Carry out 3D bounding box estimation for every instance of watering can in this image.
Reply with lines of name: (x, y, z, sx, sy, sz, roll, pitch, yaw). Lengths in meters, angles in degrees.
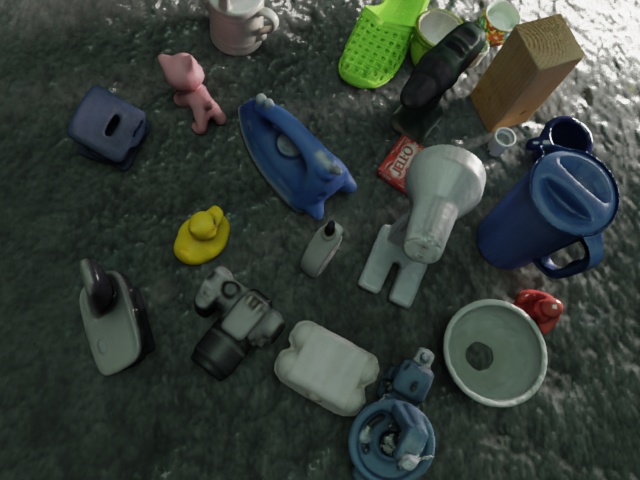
watering can: (-0.154, -0.420, 0.991, 0.173, 0.194, 0.101, 7, 71, -5)

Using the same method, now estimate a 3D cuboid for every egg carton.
egg carton: (0.010, 0.197, 0.877, 0.150, 0.069, 0.107, 27, 71, 2)

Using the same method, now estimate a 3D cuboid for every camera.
camera: (-0.142, 0.131, 0.862, 0.143, 0.101, 0.137, 37, 71, 5)

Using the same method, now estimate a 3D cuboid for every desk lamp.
desk lamp: (0.159, -0.018, 0.890, 0.118, 0.213, 0.203, 24, 71, 1)

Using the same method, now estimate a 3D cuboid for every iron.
iron: (-0.052, -0.164, 0.948, 0.119, 0.141, 0.258, -41, 81, -17)

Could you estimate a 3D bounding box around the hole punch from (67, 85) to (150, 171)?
hole punch: (-0.344, -0.185, 0.944, 0.101, 0.091, 0.109, 20, 71, 0)

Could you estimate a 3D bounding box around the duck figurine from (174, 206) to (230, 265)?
duck figurine: (-0.189, -0.012, 0.911, 0.077, 0.086, 0.105, 40, 72, 7)

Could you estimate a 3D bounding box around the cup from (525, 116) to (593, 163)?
cup: (0.414, -0.161, 1.032, 0.118, 0.095, 0.091, -7, 73, -9)

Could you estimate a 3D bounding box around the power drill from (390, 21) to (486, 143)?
power drill: (0.189, -0.257, 0.974, 0.075, 0.208, 0.230, 37, 71, 6)

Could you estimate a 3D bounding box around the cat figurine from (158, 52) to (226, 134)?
cat figurine: (-0.216, -0.261, 0.971, 0.067, 0.117, 0.127, -35, 79, -16)

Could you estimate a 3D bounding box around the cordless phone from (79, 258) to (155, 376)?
cordless phone: (-0.301, 0.107, 0.805, 0.094, 0.185, 0.147, -22, 76, -13)

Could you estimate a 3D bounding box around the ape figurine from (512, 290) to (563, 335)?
ape figurine: (0.363, 0.115, 0.937, 0.076, 0.092, 0.078, -4, 72, -8)

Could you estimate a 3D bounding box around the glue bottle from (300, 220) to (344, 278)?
glue bottle: (0.008, 0.003, 0.885, 0.037, 0.173, 0.078, 36, 71, 5)

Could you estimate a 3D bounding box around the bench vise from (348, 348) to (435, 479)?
bench vise: (0.106, 0.244, 0.794, 0.121, 0.219, 0.207, 9, 71, -4)

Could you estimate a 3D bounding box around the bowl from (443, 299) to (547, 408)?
bowl: (0.268, 0.182, 0.912, 0.167, 0.074, 0.167, 2, 72, -7)
